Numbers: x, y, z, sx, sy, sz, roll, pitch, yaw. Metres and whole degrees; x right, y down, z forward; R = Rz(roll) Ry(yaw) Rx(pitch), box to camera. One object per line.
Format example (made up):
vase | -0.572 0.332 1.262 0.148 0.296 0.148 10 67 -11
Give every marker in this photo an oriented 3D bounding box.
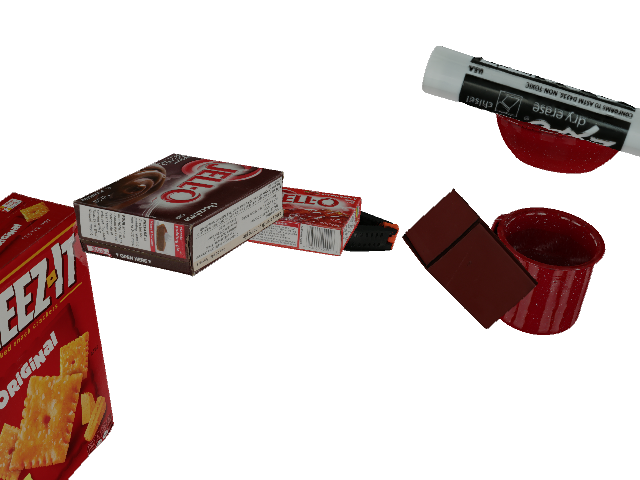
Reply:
marker | 0.098 -0.048 0.404 0.121 0.020 0.020 19 4 12

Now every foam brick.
foam brick | 0.107 0.014 0.759 0.078 0.051 0.053 43 8 -31

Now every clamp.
clamp | -0.014 -0.020 1.154 0.209 0.036 0.164 14 20 -11

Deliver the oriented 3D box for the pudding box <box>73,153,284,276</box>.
pudding box | -0.088 -0.020 0.690 0.090 0.039 0.113 10 27 26

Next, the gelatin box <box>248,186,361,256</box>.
gelatin box | -0.015 -0.020 0.947 0.089 0.030 0.073 9 26 13

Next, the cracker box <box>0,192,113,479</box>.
cracker box | -0.231 0.098 0.783 0.072 0.214 0.164 12 34 20

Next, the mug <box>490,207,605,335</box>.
mug | 0.190 0.023 0.953 0.093 0.081 0.117 -16 41 -28

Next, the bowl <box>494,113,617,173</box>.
bowl | 0.265 -0.115 1.183 0.162 0.055 0.162 5 23 -2
